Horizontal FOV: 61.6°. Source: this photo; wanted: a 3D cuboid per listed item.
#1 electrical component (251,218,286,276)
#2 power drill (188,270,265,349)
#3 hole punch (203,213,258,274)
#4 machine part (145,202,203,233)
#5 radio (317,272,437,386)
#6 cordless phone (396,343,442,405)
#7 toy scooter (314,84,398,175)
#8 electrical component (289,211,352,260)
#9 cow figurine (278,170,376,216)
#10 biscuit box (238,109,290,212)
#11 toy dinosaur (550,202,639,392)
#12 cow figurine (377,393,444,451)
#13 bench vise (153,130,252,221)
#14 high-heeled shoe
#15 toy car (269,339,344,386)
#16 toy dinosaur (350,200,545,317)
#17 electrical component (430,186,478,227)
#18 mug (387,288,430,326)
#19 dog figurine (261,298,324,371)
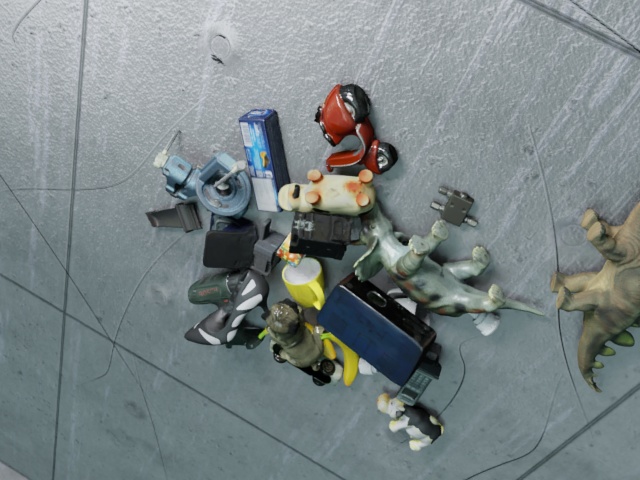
[{"bbox_3d":[-0.110,0.012,1.184,0.048,0.075,0.119,25,125,10],"label":"electrical component"},{"bbox_3d":[-0.207,0.170,1.327,0.232,0.086,0.207,-6,122,27],"label":"power drill"},{"bbox_3d":[-0.205,0.000,1.223,0.116,0.092,0.142,6,125,-15],"label":"hole punch"},{"bbox_3d":[-0.346,-0.052,1.273,0.139,0.039,0.084,0,126,23],"label":"machine part"},{"bbox_3d":[0.114,0.178,1.101,0.230,0.073,0.131,35,128,17],"label":"radio"},{"bbox_3d":[0.188,0.299,1.227,0.147,0.089,0.184,25,132,8],"label":"cordless phone"},{"bbox_3d":[0.047,-0.187,0.983,0.135,0.075,0.183,-19,116,33],"label":"toy scooter"},{"bbox_3d":[-0.002,-0.003,1.061,0.115,0.058,0.134,9,160,-2],"label":"electrical component"},{"bbox_3d":[0.012,-0.083,1.041,0.195,0.085,0.127,1,164,14],"label":"cow figurine"},{"bbox_3d":[-0.107,-0.158,1.078,0.059,0.063,0.202,5,122,23],"label":"biscuit box"},{"bbox_3d":[0.515,0.099,0.936,0.199,0.105,0.470,15,130,11],"label":"toy dinosaur"},{"bbox_3d":[0.219,0.429,1.303,0.167,0.068,0.098,45,122,-12],"label":"cow figurine"},{"bbox_3d":[-0.223,-0.130,1.094,0.223,0.129,0.241,43,152,-16],"label":"bench vise"},{"bbox_3d":[-0.225,0.155,1.228,0.249,0.086,0.145,-19,124,8],"label":"high-heeled shoe"},{"bbox_3d":[-0.038,0.299,1.347,0.202,0.056,0.073,29,135,6],"label":"toy car"},{"bbox_3d":[0.222,0.078,1.052,0.405,0.131,0.192,38,141,-7],"label":"toy dinosaur"},{"bbox_3d":[0.256,-0.061,1.000,0.094,0.021,0.063,27,127,7],"label":"electrical component"},{"bbox_3d":[0.167,0.154,1.145,0.107,0.081,0.109,-5,119,35],"label":"mug"},{"bbox_3d":[-0.053,0.218,1.189,0.172,0.121,0.190,42,173,6],"label":"dog figurine"}]
